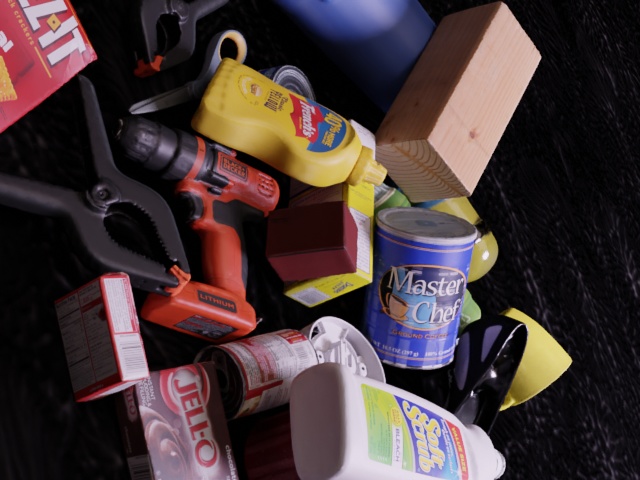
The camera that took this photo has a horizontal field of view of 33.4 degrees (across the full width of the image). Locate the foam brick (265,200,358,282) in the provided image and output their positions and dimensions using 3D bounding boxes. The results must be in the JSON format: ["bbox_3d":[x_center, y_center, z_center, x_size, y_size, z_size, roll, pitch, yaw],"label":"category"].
[{"bbox_3d":[-0.007,0.001,1.002,0.051,0.078,0.053,59,29,-55],"label":"foam brick"}]

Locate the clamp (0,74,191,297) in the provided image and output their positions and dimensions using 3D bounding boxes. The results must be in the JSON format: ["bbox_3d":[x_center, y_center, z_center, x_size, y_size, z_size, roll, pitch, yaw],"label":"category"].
[{"bbox_3d":[-0.185,-0.040,0.896,0.210,0.036,0.164,39,53,-4],"label":"clamp"}]

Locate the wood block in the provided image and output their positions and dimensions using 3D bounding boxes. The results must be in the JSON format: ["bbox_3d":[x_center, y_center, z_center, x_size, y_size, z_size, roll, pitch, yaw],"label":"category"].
[{"bbox_3d":[0.149,-0.151,1.161,0.090,0.090,0.206,47,59,-29],"label":"wood block"}]

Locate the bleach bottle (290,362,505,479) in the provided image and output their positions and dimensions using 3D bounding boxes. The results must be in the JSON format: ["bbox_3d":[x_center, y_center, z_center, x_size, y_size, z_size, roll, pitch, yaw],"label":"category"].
[{"bbox_3d":[0.083,0.181,0.961,0.250,0.068,0.102,20,58,-43],"label":"bleach bottle"}]

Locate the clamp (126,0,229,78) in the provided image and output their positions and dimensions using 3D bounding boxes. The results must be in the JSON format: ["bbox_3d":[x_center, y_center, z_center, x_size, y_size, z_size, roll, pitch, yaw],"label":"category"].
[{"bbox_3d":[-0.144,-0.228,1.075,0.120,0.039,0.171,26,61,-36],"label":"clamp"}]

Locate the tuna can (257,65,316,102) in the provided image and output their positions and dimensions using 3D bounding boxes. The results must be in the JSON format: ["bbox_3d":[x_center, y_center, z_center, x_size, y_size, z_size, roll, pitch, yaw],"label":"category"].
[{"bbox_3d":[-0.040,-0.140,1.125,0.086,0.034,0.086,13,74,-54],"label":"tuna can"}]

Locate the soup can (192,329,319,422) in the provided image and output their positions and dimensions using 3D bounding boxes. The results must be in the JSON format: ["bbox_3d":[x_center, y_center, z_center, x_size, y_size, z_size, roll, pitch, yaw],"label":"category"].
[{"bbox_3d":[-0.057,0.121,0.966,0.102,0.069,0.068,-9,77,-48],"label":"soup can"}]

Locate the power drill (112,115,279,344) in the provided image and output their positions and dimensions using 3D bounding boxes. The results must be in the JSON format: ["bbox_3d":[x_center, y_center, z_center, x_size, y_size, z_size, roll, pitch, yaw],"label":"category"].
[{"bbox_3d":[-0.117,-0.011,0.979,0.184,0.057,0.187,23,56,-35],"label":"power drill"}]

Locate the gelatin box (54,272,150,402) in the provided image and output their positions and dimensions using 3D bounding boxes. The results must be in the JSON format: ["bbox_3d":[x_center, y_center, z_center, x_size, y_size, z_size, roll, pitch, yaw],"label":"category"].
[{"bbox_3d":[-0.176,0.079,0.861,0.030,0.073,0.089,-1,71,-45],"label":"gelatin box"}]

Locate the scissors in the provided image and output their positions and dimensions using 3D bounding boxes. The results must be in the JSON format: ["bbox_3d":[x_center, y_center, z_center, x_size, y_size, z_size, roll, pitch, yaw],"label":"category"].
[{"bbox_3d":[-0.122,-0.167,1.056,0.201,0.016,0.096,-4,88,-56],"label":"scissors"}]

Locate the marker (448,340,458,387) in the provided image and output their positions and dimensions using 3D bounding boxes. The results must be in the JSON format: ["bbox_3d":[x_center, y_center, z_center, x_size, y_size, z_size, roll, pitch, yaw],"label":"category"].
[{"bbox_3d":[0.154,0.158,1.203,0.020,0.020,0.121,19,58,-39],"label":"marker"}]

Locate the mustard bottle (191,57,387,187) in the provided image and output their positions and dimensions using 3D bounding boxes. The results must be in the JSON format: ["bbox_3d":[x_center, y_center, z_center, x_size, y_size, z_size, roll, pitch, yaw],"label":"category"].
[{"bbox_3d":[-0.023,-0.102,1.029,0.191,0.058,0.096,26,37,-8],"label":"mustard bottle"}]

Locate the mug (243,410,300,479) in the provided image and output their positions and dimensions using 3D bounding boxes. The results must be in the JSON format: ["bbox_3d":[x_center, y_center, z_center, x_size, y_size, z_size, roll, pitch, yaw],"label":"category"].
[{"bbox_3d":[-0.007,0.201,0.966,0.117,0.082,0.093,50,42,-15],"label":"mug"}]

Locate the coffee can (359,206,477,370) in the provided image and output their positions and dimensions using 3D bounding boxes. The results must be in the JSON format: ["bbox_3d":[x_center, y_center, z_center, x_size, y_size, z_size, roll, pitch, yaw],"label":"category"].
[{"bbox_3d":[0.098,0.047,1.089,0.102,0.103,0.140,-13,117,-48],"label":"coffee can"}]

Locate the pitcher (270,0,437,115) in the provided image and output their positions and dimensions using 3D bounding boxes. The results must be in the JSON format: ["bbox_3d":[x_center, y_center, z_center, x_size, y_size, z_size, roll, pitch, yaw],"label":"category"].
[{"bbox_3d":[0.060,-0.250,1.241,0.242,0.145,0.149,45,63,-26],"label":"pitcher"}]

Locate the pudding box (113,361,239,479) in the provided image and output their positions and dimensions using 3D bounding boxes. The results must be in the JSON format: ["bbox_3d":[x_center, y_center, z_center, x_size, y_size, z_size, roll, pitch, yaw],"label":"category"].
[{"bbox_3d":[-0.121,0.163,0.896,0.089,0.039,0.113,-5,81,-47],"label":"pudding box"}]

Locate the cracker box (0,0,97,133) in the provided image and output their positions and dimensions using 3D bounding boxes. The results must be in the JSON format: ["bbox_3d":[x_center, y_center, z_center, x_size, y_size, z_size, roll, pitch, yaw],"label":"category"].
[{"bbox_3d":[-0.289,-0.163,0.834,0.213,0.072,0.164,-52,128,-45],"label":"cracker box"}]

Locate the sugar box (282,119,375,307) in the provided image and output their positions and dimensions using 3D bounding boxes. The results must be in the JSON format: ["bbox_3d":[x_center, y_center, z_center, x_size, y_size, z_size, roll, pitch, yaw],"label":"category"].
[{"bbox_3d":[0.011,-0.028,1.092,0.048,0.094,0.176,30,52,-35],"label":"sugar box"}]
